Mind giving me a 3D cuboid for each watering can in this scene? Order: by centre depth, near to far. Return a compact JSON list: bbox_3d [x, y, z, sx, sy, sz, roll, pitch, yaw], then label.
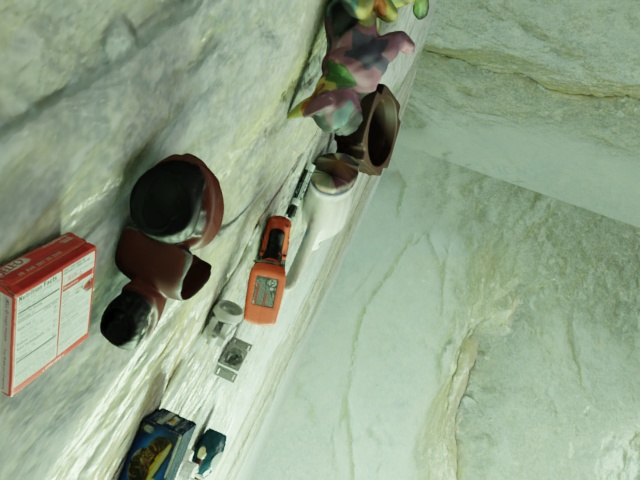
[{"bbox_3d":[0.004,-0.058,1.152,0.104,0.219,0.355,20,41,8],"label":"watering can"}]

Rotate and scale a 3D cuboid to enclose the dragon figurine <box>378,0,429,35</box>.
[{"bbox_3d":[0.167,-0.566,1.015,0.122,0.409,0.243,20,5,16],"label":"dragon figurine"}]
